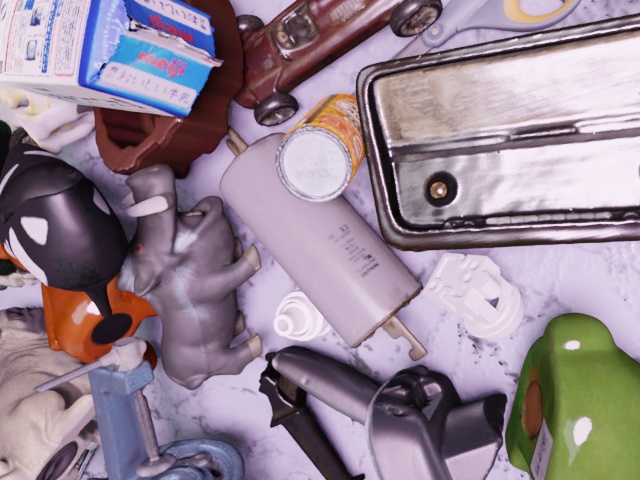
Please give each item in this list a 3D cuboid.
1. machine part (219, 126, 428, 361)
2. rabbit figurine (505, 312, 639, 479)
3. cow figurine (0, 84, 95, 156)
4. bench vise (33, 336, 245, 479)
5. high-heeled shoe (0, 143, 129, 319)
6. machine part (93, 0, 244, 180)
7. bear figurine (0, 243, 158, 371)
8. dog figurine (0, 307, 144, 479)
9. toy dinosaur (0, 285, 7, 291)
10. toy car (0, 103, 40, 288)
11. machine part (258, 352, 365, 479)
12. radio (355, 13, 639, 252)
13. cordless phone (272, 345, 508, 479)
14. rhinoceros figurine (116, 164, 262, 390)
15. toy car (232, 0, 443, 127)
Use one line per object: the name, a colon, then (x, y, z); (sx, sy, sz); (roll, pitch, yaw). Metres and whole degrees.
machine part: (-0.001, -0.001, 0.429); (0.079, 0.079, 0.243); (-46, 76, 22)
rabbit figurine: (0.221, 0.109, 0.342); (0.170, 0.121, 0.159); (8, 93, 5)
cow figurine: (-0.278, -0.172, 0.534); (0.098, 0.068, 0.167); (-34, 81, -15)
bench vise: (-0.153, 0.192, 0.453); (0.224, 0.129, 0.240); (3, 108, 37)
high-heeled shoe: (-0.214, -0.043, 0.408); (0.249, 0.086, 0.145); (45, 150, 29)
machine part: (-0.135, -0.140, 0.459); (0.180, 0.056, 0.179); (-3, 86, 43)
bear figurine: (-0.229, 0.031, 0.525); (0.196, 0.131, 0.120); (40, 96, 35)
dog figurine: (-0.301, 0.150, 0.537); (0.191, 0.172, 0.121); (29, 96, 11)
toy dinosaur: (-0.481, 0.033, 0.639); (0.199, 0.105, 0.470); (19, 109, 18)
toy car: (-0.335, -0.047, 0.588); (0.074, 0.056, 0.201); (8, 101, 17)
machine part: (-0.010, 0.164, 0.462); (0.039, 0.084, 0.138); (-33, 95, -4)
radio: (0.146, -0.064, 0.352); (0.230, 0.073, 0.131); (-3, 101, 25)
cordless phone: (0.034, 0.124, 0.391); (0.184, 0.146, 0.088); (23, 97, 20)
rhinoceros figurine: (-0.110, 0.030, 0.447); (0.073, 0.112, 0.190); (-144, 44, -62)
toy car: (0.001, -0.167, 0.415); (0.202, 0.053, 0.089); (-25, 80, 31)
